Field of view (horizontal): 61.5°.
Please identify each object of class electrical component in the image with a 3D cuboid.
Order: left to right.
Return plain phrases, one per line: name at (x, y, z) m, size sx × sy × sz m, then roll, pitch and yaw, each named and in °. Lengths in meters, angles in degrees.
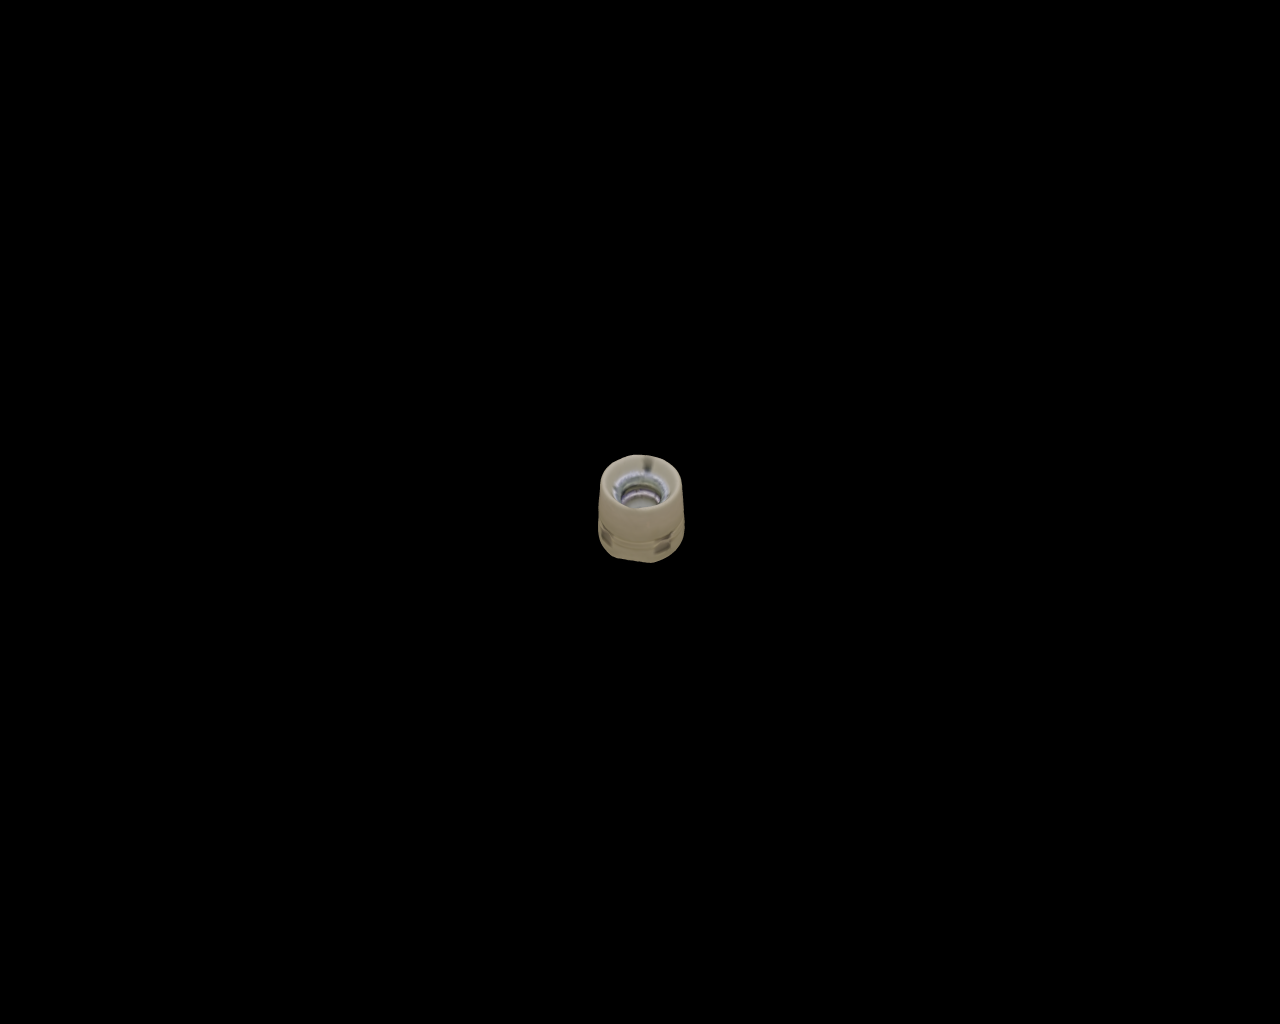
electrical component at (0.001, -0.003, 0.650) m, size 0.055 × 0.055 × 0.047 m, roll 0°, pitch -43°, yaw 0°
